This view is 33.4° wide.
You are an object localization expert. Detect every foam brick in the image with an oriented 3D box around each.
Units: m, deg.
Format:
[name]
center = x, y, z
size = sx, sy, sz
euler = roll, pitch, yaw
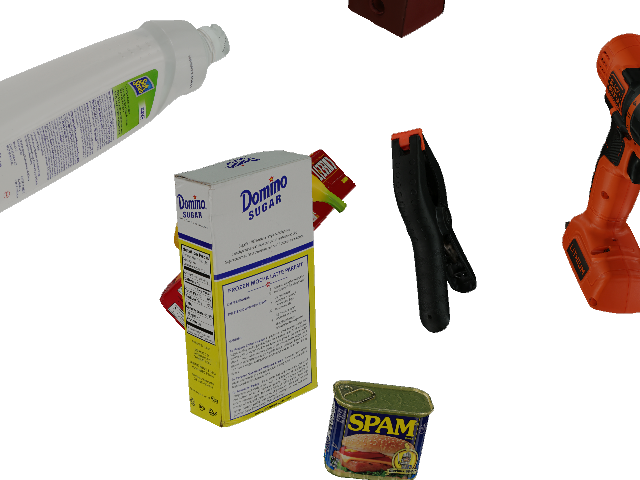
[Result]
[foam brick]
center = 0.057, -0.193, 0.747
size = 0.053, 0.078, 0.051
euler = 34, 53, 25

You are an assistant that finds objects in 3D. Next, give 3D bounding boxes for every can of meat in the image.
[can of meat]
center = 0.057, 0.196, 1.091
size = 0.102, 0.084, 0.057
euler = 7, 18, -7

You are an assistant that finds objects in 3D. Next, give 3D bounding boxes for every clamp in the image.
[clamp]
center = 0.093, -0.007, 0.920
size = 0.039, 0.171, 0.120
euler = -16, 18, 20

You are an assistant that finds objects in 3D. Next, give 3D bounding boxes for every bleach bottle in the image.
[bleach bottle]
center = -0.183, -0.107, 0.853
size = 0.250, 0.068, 0.103
euler = -31, -25, -26

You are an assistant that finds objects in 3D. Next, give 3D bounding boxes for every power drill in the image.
[power drill]
center = 0.238, -0.039, 0.801
size = 0.057, 0.188, 0.184
euler = 3, 35, -4

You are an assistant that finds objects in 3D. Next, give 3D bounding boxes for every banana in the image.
[banana]
center = -0.075, -0.036, 1.036
size = 0.198, 0.069, 0.037
euler = -12, 19, 30

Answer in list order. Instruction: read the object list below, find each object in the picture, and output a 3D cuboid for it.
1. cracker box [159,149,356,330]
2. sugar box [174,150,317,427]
[cracker box]
center = -0.073, 0.001, 1.241
size = 0.214, 0.072, 0.164
euler = -42, 3, 27
[sugar box]
center = -0.049, 0.032, 0.737
size = 0.093, 0.176, 0.048
euler = -19, 23, -42
